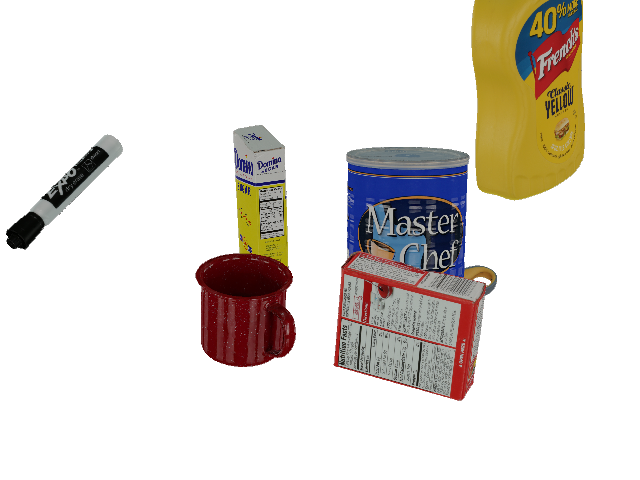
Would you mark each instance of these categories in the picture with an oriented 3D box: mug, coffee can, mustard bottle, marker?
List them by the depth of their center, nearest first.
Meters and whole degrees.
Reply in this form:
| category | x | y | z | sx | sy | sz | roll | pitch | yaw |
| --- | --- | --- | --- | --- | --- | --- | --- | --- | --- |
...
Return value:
| category | x | y | z | sx | sy | sz | roll | pitch | yaw |
| --- | --- | --- | --- | --- | --- | --- | --- | --- | --- |
| mustard bottle | 0.142 | -0.131 | 0.727 | 0.096 | 0.191 | 0.058 | -29 | 35 | -35 |
| marker | -0.191 | -0.036 | 0.798 | 0.020 | 0.020 | 0.121 | 0 | 41 | 41 |
| coffee can | 0.073 | -0.005 | 0.906 | 0.103 | 0.140 | 0.103 | 0 | 11 | 0 |
| mug | -0.067 | 0.073 | 1.031 | 0.117 | 0.081 | 0.093 | 25 | 33 | 37 |

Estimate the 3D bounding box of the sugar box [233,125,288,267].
| category | x | y | z | sx | sy | sz | roll | pitch | yaw |
| --- | --- | --- | --- | --- | --- | --- | --- | --- | --- |
| sugar box | -0.073 | -0.043 | 1.305 | 0.048 | 0.176 | 0.093 | -12 | 26 | -17 |

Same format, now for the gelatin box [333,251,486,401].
| category | x | y | z | sx | sy | sz | roll | pitch | yaw |
| --- | --- | --- | --- | --- | --- | --- | --- | --- | --- |
| gelatin box | 0.055 | 0.053 | 0.668 | 0.089 | 0.073 | 0.030 | 14 | 30 | 20 |

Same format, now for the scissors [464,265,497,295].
| category | x | y | z | sx | sy | sz | roll | pitch | yaw |
| --- | --- | --- | --- | --- | --- | --- | --- | --- | --- |
| scissors | 0.121 | 0.050 | 1.247 | 0.201 | 0.016 | 0.096 | -11 | 40 | -35 |
